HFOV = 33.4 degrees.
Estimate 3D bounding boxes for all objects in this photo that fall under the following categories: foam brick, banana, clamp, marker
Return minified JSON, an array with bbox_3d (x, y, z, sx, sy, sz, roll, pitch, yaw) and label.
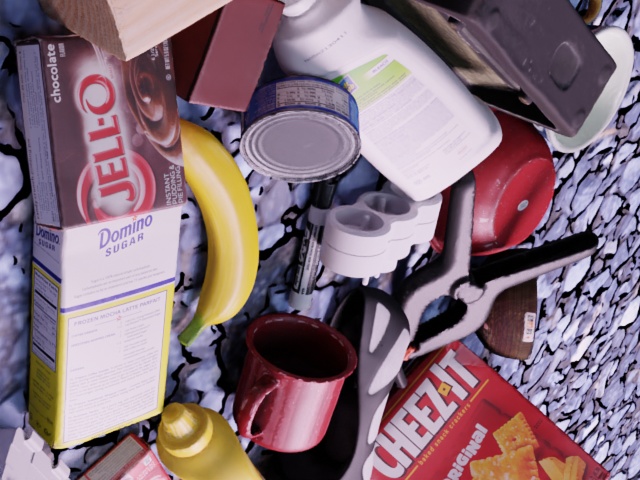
[{"bbox_3d":[-0.068,-0.129,0.682,0.052,0.051,0.078,5,112,-50],"label":"foam brick"},{"bbox_3d":[-0.075,-0.008,0.768,0.069,0.037,0.198,-34,137,-38],"label":"banana"},{"bbox_3d":[0.128,0.030,0.974,0.164,0.036,0.210,32,118,-29],"label":"clamp"},{"bbox_3d":[-0.006,0.001,0.870,0.020,0.020,0.121,-12,124,-43],"label":"marker"}]

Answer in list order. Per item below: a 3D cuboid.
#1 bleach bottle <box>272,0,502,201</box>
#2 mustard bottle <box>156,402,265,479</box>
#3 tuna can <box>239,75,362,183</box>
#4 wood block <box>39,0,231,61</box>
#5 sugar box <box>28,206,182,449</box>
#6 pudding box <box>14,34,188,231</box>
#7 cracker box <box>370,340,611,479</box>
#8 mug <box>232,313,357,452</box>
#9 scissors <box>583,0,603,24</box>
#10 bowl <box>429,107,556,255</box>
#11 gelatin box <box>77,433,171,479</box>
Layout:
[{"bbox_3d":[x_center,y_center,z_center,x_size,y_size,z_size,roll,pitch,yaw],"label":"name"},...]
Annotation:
[{"bbox_3d":[0.044,-0.123,0.791,0.102,0.068,0.250,-38,142,9],"label":"bleach bottle"},{"bbox_3d":[-0.082,0.185,0.852,0.058,0.096,0.191,-43,141,-17],"label":"mustard bottle"},{"bbox_3d":[-0.014,-0.078,0.752,0.086,0.086,0.034,48,34,-52],"label":"tuna can"},{"bbox_3d":[-0.063,-0.199,0.606,0.205,0.091,0.090,-37,139,-25],"label":"wood block"},{"bbox_3d":[-0.148,0.050,0.727,0.093,0.048,0.176,-15,123,-42],"label":"sugar box"},{"bbox_3d":[-0.130,-0.068,0.640,0.089,0.039,0.113,-15,104,-42],"label":"pudding box"},{"bbox_3d":[0.149,0.219,1.038,0.164,0.214,0.072,-48,178,-13],"label":"cracker box"},{"bbox_3d":[-0.030,0.123,0.866,0.117,0.093,0.082,-34,146,-57],"label":"mug"},{"bbox_3d":[0.202,-0.241,0.931,0.201,0.016,0.096,10,106,-50],"label":"scissors"},{"bbox_3d":[0.171,-0.046,1.003,0.161,0.055,0.162,-27,134,-33],"label":"bowl"},{"bbox_3d":[-0.159,0.205,0.835,0.089,0.030,0.073,-41,140,-20],"label":"gelatin box"}]
